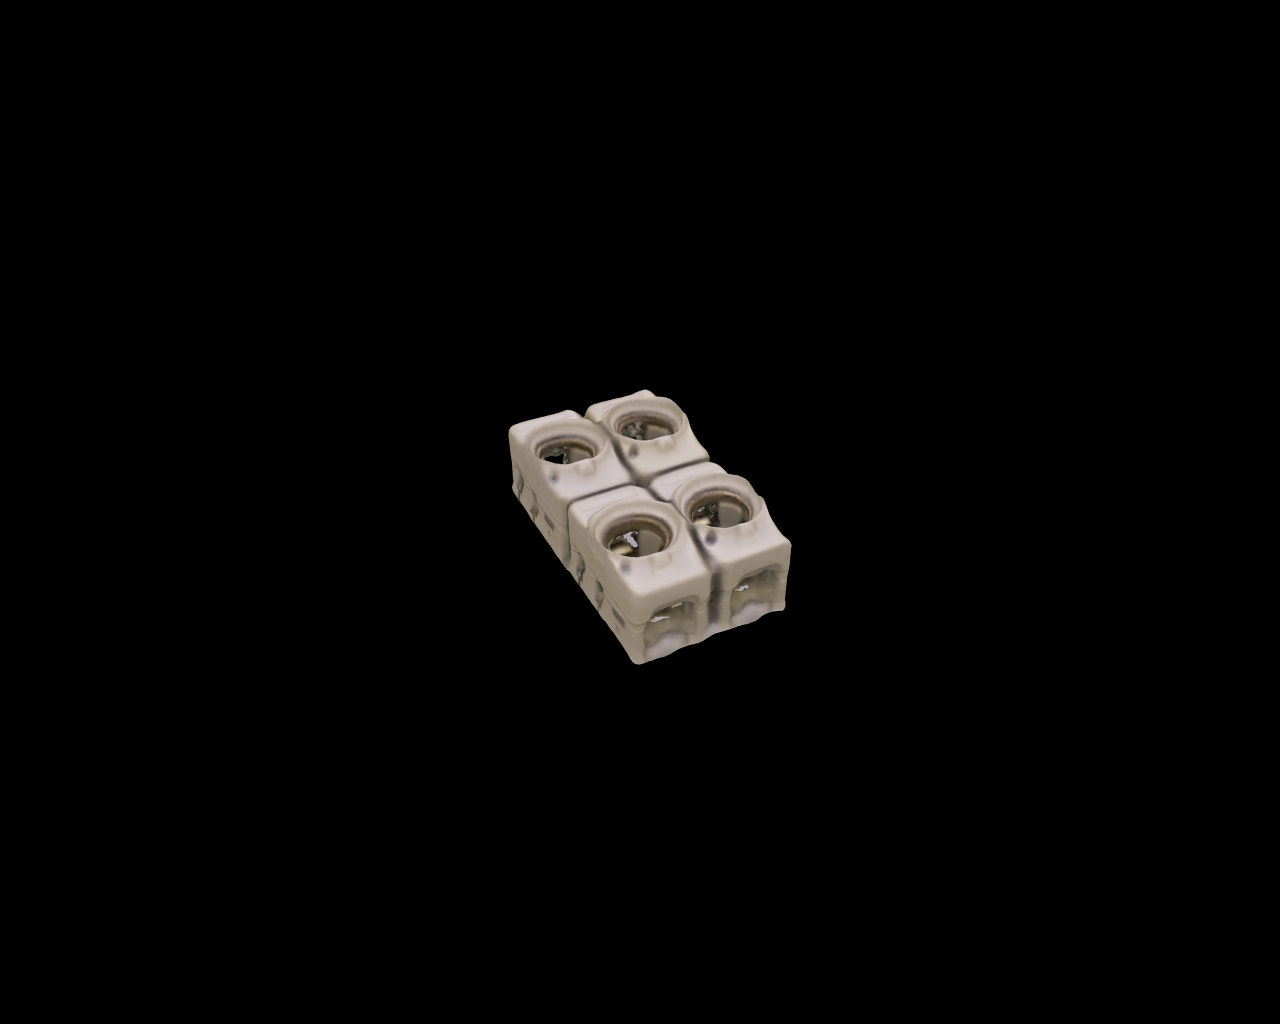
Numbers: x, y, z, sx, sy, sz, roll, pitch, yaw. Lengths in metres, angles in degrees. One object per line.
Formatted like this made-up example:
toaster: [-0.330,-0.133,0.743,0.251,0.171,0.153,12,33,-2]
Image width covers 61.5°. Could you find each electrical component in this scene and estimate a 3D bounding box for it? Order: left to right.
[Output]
electrical component: [0.001,-0.003,0.650,0.105,0.060,0.186,-17,41,-21]
